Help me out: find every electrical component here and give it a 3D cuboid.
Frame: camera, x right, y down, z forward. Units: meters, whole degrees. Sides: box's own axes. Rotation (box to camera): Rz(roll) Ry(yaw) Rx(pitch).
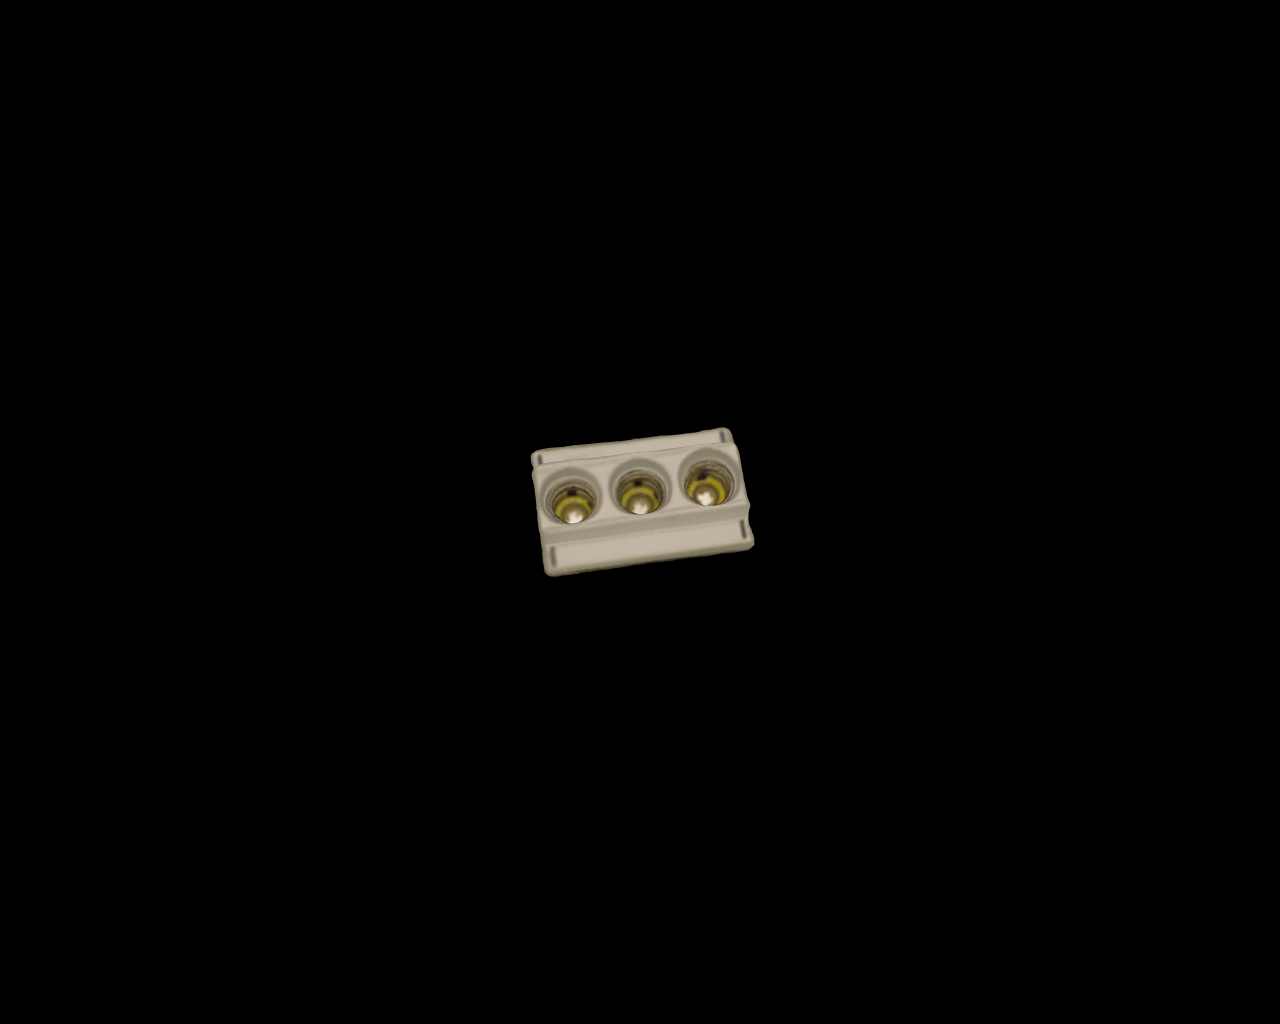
[{"bbox_3d":[0.001,-0.003,0.650,0.121,0.079,0.063,-8,-23,-3],"label":"electrical component"}]
